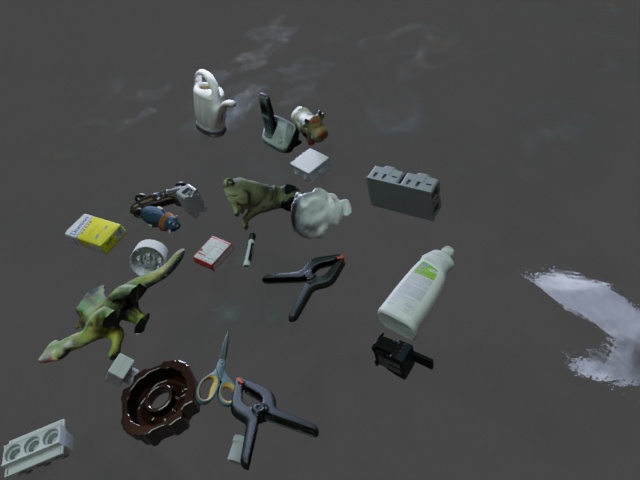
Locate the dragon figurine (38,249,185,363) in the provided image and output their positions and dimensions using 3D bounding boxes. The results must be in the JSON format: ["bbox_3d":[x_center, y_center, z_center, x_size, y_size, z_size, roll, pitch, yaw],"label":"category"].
[{"bbox_3d":[-0.544,0.162,1.336,0.243,0.119,0.418,9,49,34],"label":"dragon figurine"}]

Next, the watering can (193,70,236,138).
[{"bbox_3d":[-0.372,-0.459,1.802,0.105,0.219,0.354,-16,42,-25],"label":"watering can"}]

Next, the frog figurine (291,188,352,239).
[{"bbox_3d":[0.004,-0.070,1.389,0.159,0.122,0.138,3,80,8],"label":"frog figurine"}]
